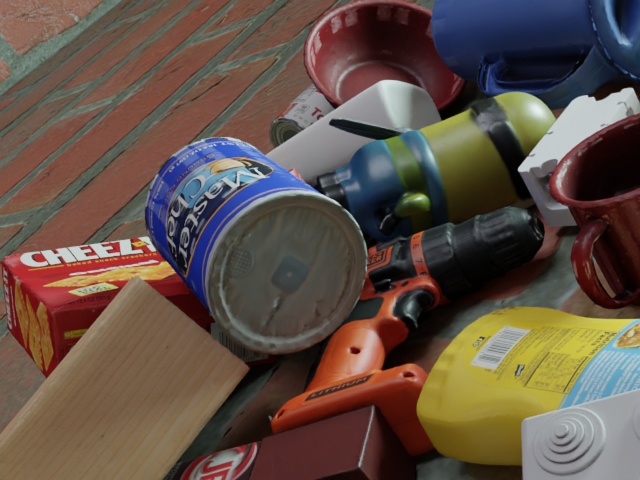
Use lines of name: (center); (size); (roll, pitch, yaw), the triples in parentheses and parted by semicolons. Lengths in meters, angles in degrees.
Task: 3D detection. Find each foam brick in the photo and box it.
foam brick: (0.006, 0.133, 0.583); (0.078, 0.053, 0.051); (-20, 25, 26)

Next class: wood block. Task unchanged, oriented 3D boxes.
wood block: (-0.146, 0.130, 0.660); (0.206, 0.091, 0.090); (-52, 8, -10)

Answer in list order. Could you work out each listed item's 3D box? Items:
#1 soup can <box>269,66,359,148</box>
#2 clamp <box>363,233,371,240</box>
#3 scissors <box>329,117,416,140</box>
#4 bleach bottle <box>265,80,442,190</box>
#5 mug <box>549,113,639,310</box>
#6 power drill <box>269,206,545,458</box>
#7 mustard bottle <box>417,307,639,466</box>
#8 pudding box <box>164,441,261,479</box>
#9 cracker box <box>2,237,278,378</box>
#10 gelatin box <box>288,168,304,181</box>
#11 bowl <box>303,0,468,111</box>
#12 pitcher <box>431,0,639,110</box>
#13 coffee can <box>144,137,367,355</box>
soup can: (0.004, -0.125, 1.087); (0.069, 0.068, 0.102); (-1, 38, 51)
clamp: (0.000, -0.003, 0.887); (0.172, 0.039, 0.120); (-26, 32, 25)
scissors: (0.084, -0.080, 0.812); (0.096, 0.016, 0.201); (-14, -11, 18)
bleach bottle: (-0.014, -0.058, 0.968); (0.251, 0.068, 0.102); (-27, -15, 31)
mug: (0.182, -0.009, 0.602); (0.093, 0.081, 0.117); (-1, 38, 52)
power drill: (0.053, 0.059, 0.669); (0.185, 0.057, 0.187); (-25, 21, 26)
mustard bottle: (0.141, 0.077, 0.513); (0.096, 0.058, 0.192); (-40, 23, -30)
pudding box: (-0.068, 0.171, 0.619); (0.090, 0.039, 0.113); (-21, 25, 28)
cracker box: (-0.149, 0.050, 0.838); (0.164, 0.072, 0.214); (-7, 13, -24)
gelatin box: (-0.005, 0.001, 0.802); (0.030, 0.073, 0.089); (-28, 46, 10)
bowl: (0.063, -0.160, 1.039); (0.162, 0.055, 0.162); (2, 55, -3)
pitcher: (0.194, -0.184, 0.897); (0.149, 0.145, 0.243); (-8, 8, -26)
coffee can: (-0.046, -0.001, 0.689); (0.102, 0.102, 0.140); (-36, 30, -9)
